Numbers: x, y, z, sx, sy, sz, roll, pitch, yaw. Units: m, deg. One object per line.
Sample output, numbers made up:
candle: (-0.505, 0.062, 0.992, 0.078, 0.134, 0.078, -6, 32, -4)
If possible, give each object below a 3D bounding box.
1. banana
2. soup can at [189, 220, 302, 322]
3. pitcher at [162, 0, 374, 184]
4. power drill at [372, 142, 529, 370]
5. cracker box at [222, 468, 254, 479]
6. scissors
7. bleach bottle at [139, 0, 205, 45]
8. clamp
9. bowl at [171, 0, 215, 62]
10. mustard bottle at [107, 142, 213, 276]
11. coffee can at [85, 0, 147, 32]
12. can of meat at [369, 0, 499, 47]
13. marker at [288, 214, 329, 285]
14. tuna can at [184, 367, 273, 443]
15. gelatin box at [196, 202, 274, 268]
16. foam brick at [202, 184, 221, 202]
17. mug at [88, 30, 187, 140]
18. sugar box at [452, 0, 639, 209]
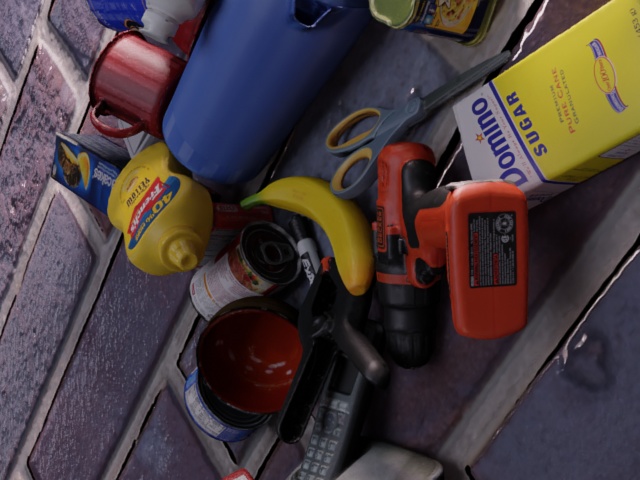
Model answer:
banana: (0.003, -0.015, 0.939, 0.069, 0.037, 0.198, -51, 39, -3)
soup can: (-0.073, 0.034, 1.023, 0.102, 0.068, 0.068, -40, 59, 43)
pitcher: (-0.049, -0.173, 0.970, 0.145, 0.148, 0.243, 52, 131, 19)
power drill: (0.088, 0.020, 0.792, 0.188, 0.057, 0.184, -161, 67, -72)
cracker box: (-0.036, 0.322, 0.892, 0.164, 0.072, 0.214, 43, 151, 43)
scissors: (0.071, -0.088, 0.877, 0.202, 0.016, 0.096, -13, 57, 49)
bleach bottle: (-0.085, -0.283, 0.893, 0.251, 0.068, 0.103, -65, 12, -1)
clamp: (0.018, 0.079, 0.886, 0.120, 0.039, 0.171, -24, 43, 36)
bowl: (-0.110, -0.251, 1.016, 0.162, 0.055, 0.162, -61, 4, 6)
mustard bottle: (-0.145, -0.020, 0.997, 0.096, 0.058, 0.192, -50, 32, 6)
coffee can: (-0.173, -0.267, 1.128, 0.141, 0.102, 0.103, 17, 102, 49)
can of meat: (0.094, -0.206, 0.818, 0.058, 0.083, 0.102, 37, 116, 44)
marker: (-0.004, 0.029, 0.977, 0.020, 0.020, 0.121, -42, 57, 41)
tuna can: (-0.086, 0.149, 1.020, 0.034, 0.085, 0.086, -46, 55, 41)
gelatin box: (-0.097, -0.004, 1.049, 0.089, 0.073, 0.030, -40, 59, 42)
foam brick: (-0.145, -0.020, 1.124, 0.051, 0.052, 0.078, 29, 112, 47)
mug: (-0.177, -0.144, 1.061, 0.082, 0.117, 0.093, 28, 146, 19)
sugar box: (0.175, -0.091, 0.746, 0.177, 0.048, 0.093, -31, 66, 44)
